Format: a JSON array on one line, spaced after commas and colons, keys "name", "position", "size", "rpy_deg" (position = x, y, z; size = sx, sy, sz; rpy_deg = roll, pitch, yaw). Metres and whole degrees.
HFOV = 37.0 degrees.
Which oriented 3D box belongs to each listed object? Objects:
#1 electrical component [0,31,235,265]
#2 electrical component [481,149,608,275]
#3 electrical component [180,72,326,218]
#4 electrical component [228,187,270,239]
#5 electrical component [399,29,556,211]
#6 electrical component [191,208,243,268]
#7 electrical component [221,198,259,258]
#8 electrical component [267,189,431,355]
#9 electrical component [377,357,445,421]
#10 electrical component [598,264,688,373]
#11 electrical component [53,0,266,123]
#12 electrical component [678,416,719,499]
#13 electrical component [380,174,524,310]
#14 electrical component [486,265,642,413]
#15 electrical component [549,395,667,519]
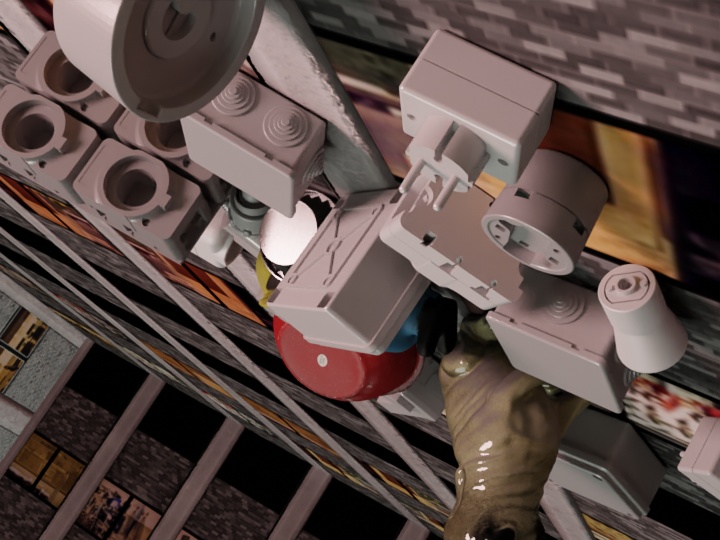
[{"name": "electrical component", "position": [-0.194, -0.100, 0.844], "size": [0.186, 0.105, 0.060], "rpy_deg": [28, 165, 13]}, {"name": "electrical component", "position": [0.101, -0.032, 0.579], "size": [0.055, 0.047, 0.055], "rpy_deg": [30, 165, 9]}, {"name": "electrical component", "position": [-0.071, -0.089, 0.741], "size": [0.100, 0.048, 0.099], "rpy_deg": [31, 165, 4]}, {"name": "electrical component", "position": [-0.086, -0.058, 0.885], "size": [0.048, 0.048, 0.062], "rpy_deg": [29, 157, 11]}, {"name": "electrical component", "position": [0.048, -0.064, 0.524], "size": [0.066, 0.076, 0.047], "rpy_deg": [28, 165, 14]}, {"name": "electrical component", "position": [-0.138, -0.042, 1.017], "size": [0.059, 0.053, 0.095], "rpy_deg": [30, 165, 7]}, {"name": "electrical component", "position": [-0.091, -0.037, 0.961], "size": [0.081, 0.043, 0.043], "rpy_deg": [39, 164, -26]}, {"name": "electrical component", "position": [0.000, 0.000, 0.768], "size": [0.056, 0.108, 0.109], "rpy_deg": [41, 163, -21]}, {"name": "electrical component", "position": [0.047, 0.120, 1.155], "size": [0.062, 0.061, 0.096], "rpy_deg": [41, 163, -31]}, {"name": "electrical component", "position": [0.168, 0.027, 0.648], "size": [0.044, 0.044, 0.065], "rpy_deg": [19, 156, 41]}, {"name": "electrical component", "position": [-0.106, -0.137, 0.551], "size": [0.060, 0.108, 0.108], "rpy_deg": [32, 167, 24]}, {"name": "electrical component", "position": [0.272, 0.146, 0.810], "size": [0.066, 0.047, 0.077], "rpy_deg": [35, 165, -13]}, {"name": "electrical component", "position": [0.064, -0.019, 0.688], "size": [0.089, 0.050, 0.056], "rpy_deg": [34, 165, -8]}, {"name": "electrical component", "position": [0.145, 0.046, 0.740], "size": [0.100, 0.048, 0.099], "rpy_deg": [23, 163, 31]}, {"name": "electrical component", "position": [0.210, 0.169, 0.991], "size": [0.109, 0.056, 0.108], "rpy_deg": [18, 160, 43]}]
